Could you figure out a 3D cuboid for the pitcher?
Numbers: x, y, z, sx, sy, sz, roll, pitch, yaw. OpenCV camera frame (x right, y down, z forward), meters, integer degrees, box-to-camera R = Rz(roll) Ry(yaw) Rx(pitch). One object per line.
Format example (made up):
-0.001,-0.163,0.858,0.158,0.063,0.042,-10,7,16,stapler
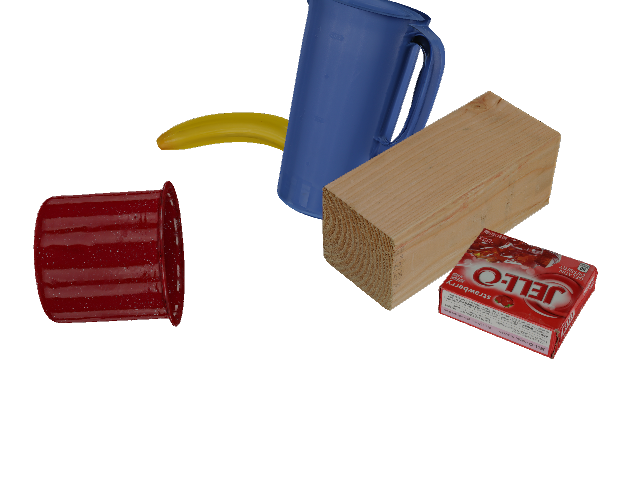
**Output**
0.036,-0.145,1.169,0.145,0.243,0.149,10,20,-9,pitcher

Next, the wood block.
0.108,-0.039,0.955,0.205,0.090,0.091,-31,51,-28,wood block

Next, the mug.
-0.133,0.011,0.694,0.081,0.093,0.117,-3,-2,0,mug

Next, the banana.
-0.100,-0.130,1.307,0.198,0.037,0.069,7,40,15,banana

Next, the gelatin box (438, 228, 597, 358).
0.137,0.034,0.744,0.089,0.030,0.073,21,46,24,gelatin box
